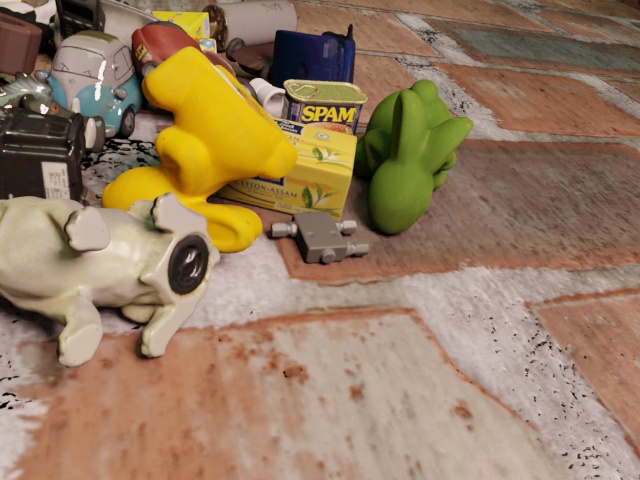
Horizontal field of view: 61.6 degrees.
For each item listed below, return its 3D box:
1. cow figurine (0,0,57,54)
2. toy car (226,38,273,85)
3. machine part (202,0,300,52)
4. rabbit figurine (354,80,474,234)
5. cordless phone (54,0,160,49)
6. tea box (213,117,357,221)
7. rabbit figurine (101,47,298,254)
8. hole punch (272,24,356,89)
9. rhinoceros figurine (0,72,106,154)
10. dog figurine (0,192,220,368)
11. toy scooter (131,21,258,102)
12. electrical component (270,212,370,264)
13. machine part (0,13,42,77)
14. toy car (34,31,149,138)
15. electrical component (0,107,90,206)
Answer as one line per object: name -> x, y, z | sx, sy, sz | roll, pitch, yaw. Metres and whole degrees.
cow figurine -> -0.401, -0.296, 0.758 | 0.167, 0.068, 0.098 | 15, 42, 7
toy car -> -0.069, -0.292, 0.871 | 0.089, 0.053, 0.202 | 37, 38, 13
machine part -> -0.122, -0.381, 0.951 | 0.079, 0.079, 0.243 | 37, 42, 28
rabbit figurine -> 0.105, -0.086, 0.599 | 0.121, 0.159, 0.170 | 21, 51, -7
cordless phone -> -0.257, -0.271, 0.674 | 0.146, 0.088, 0.184 | 14, -5, -20
tea box -> -0.049, -0.086, 0.595 | 0.170, 0.068, 0.098 | 11, 37, -2
rabbit figurine -> -0.114, -0.059, 0.491 | 0.162, 0.173, 0.122 | 50, 5, -8
hole punch -> -0.010, -0.235, 0.758 | 0.092, 0.142, 0.116 | -4, 26, -25
rhinoceros figurine -> -0.304, -0.111, 0.507 | 0.190, 0.112, 0.073 | 8, 27, -42
dog figurine -> -0.196, 0.008, 0.415 | 0.191, 0.121, 0.172 | 13, -1, 27
toy scooter -> -0.150, -0.183, 0.664 | 0.183, 0.075, 0.135 | 27, 40, -35
electrical component -> -0.001, -0.002, 0.538 | 0.094, 0.021, 0.063 | -1, 40, -20
machine part -> -0.387, -0.221, 0.564 | 0.179, 0.056, 0.179 | 17, 17, -6
toy car -> -0.263, -0.193, 0.640 | 0.109, 0.102, 0.162 | 14, 38, -2
electrical component -> -0.264, -0.051, 0.441 | 0.134, 0.114, 0.058 | 4, 36, -16
